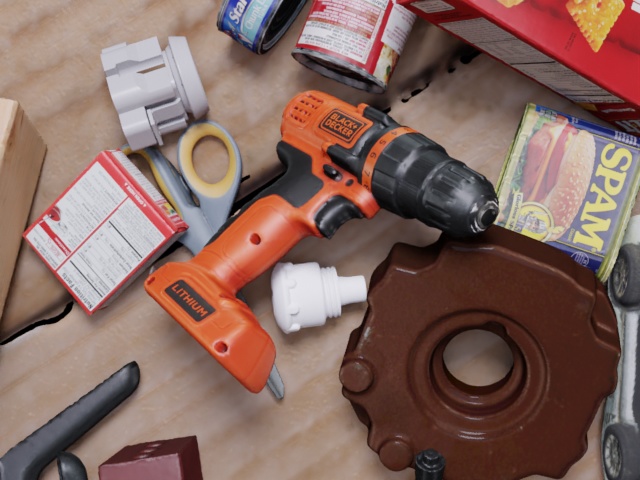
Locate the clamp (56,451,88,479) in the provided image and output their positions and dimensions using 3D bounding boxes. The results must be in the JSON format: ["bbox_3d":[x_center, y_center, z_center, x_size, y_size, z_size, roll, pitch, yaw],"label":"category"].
[{"bbox_3d":[-0.154,0.223,0.692,0.171,0.039,0.120,44,85,-17],"label":"clamp"}]

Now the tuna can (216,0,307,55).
[{"bbox_3d":[-0.030,-0.165,0.702,0.034,0.086,0.086,34,88,2],"label":"tuna can"}]

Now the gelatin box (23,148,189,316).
[{"bbox_3d":[-0.144,-0.005,0.716,0.089,0.030,0.073,-43,86,17],"label":"gelatin box"}]

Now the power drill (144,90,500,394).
[{"bbox_3d":[-0.004,0.001,0.654,0.187,0.057,0.185,-46,42,-10],"label":"power drill"}]

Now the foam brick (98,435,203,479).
[{"bbox_3d":[-0.107,0.160,0.690,0.053,0.078,0.051,-8,88,1],"label":"foam brick"}]

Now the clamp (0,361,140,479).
[{"bbox_3d":[-0.234,0.149,0.715,0.164,0.036,0.210,23,84,5],"label":"clamp"}]

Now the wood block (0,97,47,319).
[{"bbox_3d":[-0.250,0.014,0.677,0.090,0.091,0.206,10,76,2],"label":"wood block"}]

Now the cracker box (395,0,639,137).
[{"bbox_3d":[0.174,-0.176,0.659,0.213,0.072,0.164,23,88,-26],"label":"cracker box"}]

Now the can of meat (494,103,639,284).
[{"bbox_3d":[0.160,-0.032,0.703,0.084,0.057,0.102,19,87,5],"label":"can of meat"}]

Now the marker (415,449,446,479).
[{"bbox_3d":[0.066,0.179,0.678,0.020,0.020,0.121,3,124,2],"label":"marker"}]

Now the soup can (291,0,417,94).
[{"bbox_3d":[0.031,-0.157,0.706,0.068,0.068,0.102,22,90,3],"label":"soup can"}]

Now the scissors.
[{"bbox_3d":[-0.059,0.002,0.728,0.096,0.016,0.202,-42,86,-1],"label":"scissors"}]
